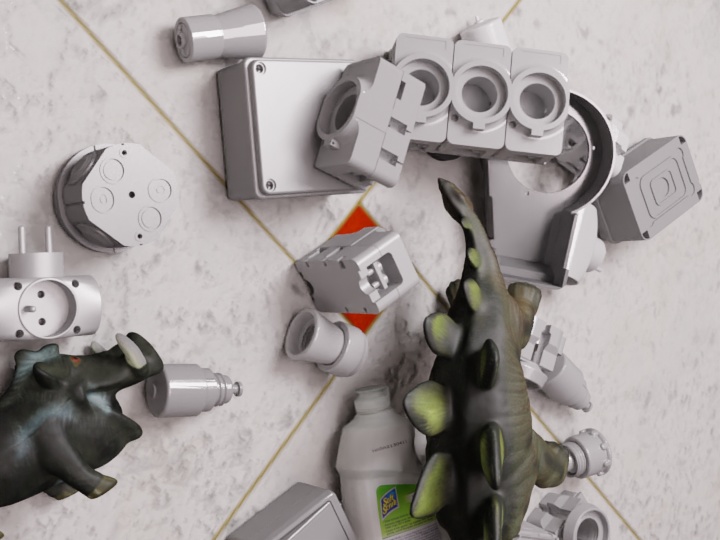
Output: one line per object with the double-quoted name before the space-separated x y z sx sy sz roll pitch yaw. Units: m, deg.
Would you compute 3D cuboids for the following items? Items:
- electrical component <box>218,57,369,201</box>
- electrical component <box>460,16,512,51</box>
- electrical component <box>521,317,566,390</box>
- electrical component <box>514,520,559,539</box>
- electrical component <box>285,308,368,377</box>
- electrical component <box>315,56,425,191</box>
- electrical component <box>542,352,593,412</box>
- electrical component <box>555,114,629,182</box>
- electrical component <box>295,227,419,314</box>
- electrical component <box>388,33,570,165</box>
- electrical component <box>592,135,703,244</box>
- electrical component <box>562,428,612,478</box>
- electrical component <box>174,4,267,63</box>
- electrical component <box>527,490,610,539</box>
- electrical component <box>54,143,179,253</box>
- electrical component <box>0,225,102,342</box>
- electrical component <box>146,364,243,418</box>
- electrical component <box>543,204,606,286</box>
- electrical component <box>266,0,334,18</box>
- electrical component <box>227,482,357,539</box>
"electrical component" -0.052 -0.112 0.865 0.109 0.056 0.108 -7 93 -35
"electrical component" 0.122 -0.198 1.002 0.040 0.040 0.078 -32 107 -32
"electrical component" 0.152 0.077 1.008 0.078 0.058 0.057 27 73 -27
"electrical component" 0.131 0.279 0.992 0.062 0.061 0.096 16 88 -35
"electrical component" -0.027 0.061 0.888 0.055 0.045 0.045 25 75 -33
"electrical component" 0.005 -0.115 0.838 0.056 0.050 0.089 24 76 -33
"electrical component" 0.202 0.113 1.054 0.078 0.040 0.040 44 66 -27
"electrical component" 0.224 -0.124 1.064 0.057 0.058 0.078 29 73 -35
"electrical component" 0.000 0.000 0.880 0.056 0.089 0.050 -35 109 -31
"electrical component" 0.099 -0.147 0.931 0.150 0.062 0.089 6 85 -6
"electrical component" 0.291 -0.084 1.111 0.113 0.057 0.078 -33 108 -31
"electrical component" 0.213 0.185 1.059 0.062 0.048 0.048 -11 96 -28
"electrical component" -0.111 -0.181 0.835 0.065 0.044 0.044 -14 98 -30
"electrical component" 0.204 0.252 1.043 0.078 0.057 0.058 -43 113 -28
"electrical component" -0.176 -0.053 0.779 0.080 0.051 0.080 1 89 -36
"electrical component" -0.224 0.008 0.747 0.077 0.044 0.079 -2 91 -36
"electrical component" -0.126 0.091 0.819 0.078 0.040 0.040 3 87 -35
"electrical component" 0.215 -0.022 1.063 0.079 0.044 0.077 24 75 -33
"electrical component" -0.030 -0.261 0.883 0.113 0.057 0.078 -29 106 -32
"electrical component" -0.045 0.217 0.862 0.096 0.061 0.061 -33 108 -31
